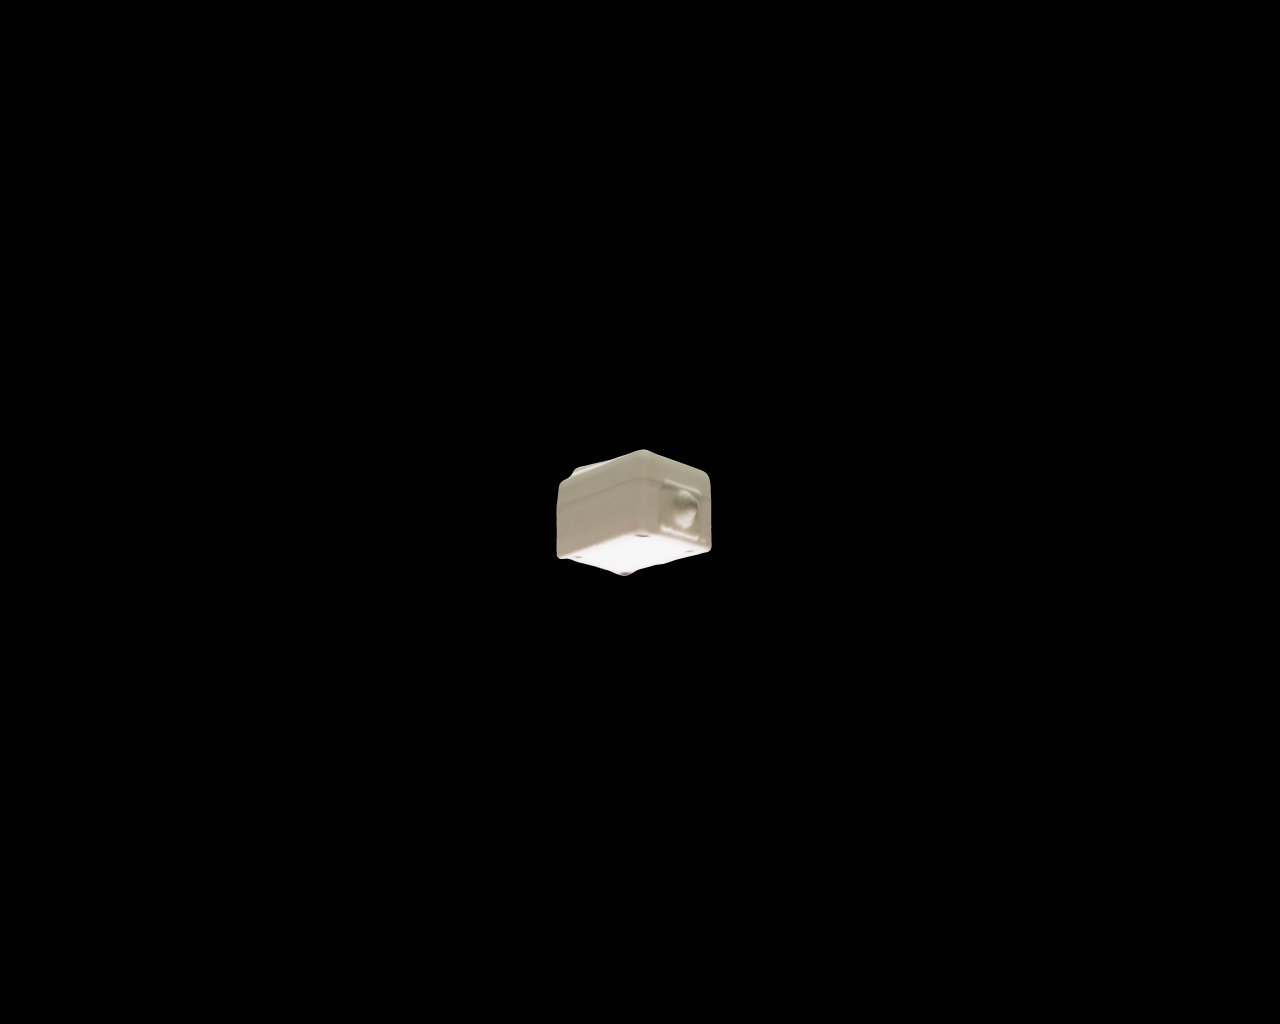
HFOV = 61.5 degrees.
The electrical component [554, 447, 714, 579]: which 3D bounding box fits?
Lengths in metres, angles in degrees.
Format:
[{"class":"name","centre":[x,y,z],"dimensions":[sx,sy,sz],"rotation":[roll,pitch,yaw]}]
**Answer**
[{"class":"electrical component","centre":[0.001,-0.003,0.650],"dimensions":[0.062,0.061,0.096],"rotation":[17,-26,-41]}]
